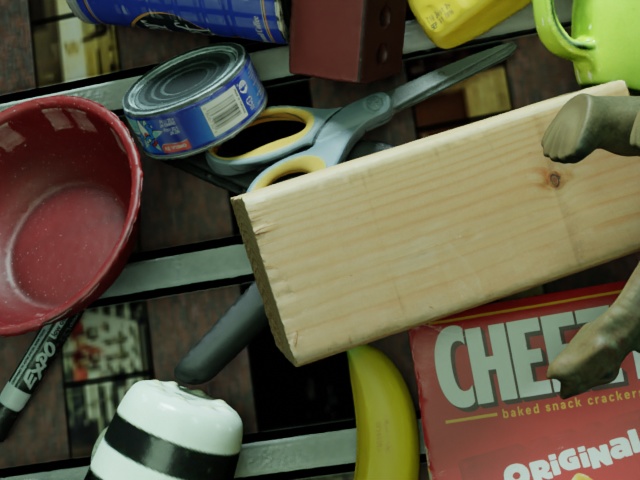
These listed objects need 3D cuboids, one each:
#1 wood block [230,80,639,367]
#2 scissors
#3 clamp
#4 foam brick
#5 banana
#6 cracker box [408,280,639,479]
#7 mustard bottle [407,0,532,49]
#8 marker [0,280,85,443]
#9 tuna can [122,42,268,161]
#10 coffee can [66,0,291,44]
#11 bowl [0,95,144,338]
[{"bbox_3d":[0.065,-0.011,0.577,0.206,0.090,0.091,-17,94,-8],"label":"wood block"},{"bbox_3d":[0.030,-0.062,0.638,0.202,0.016,0.096,-13,55,4],"label":"scissors"},{"bbox_3d":[-0.004,0.001,0.649,0.210,0.036,0.164,-6,71,9],"label":"clamp"},{"bbox_3d":[0.017,-0.135,0.632,0.051,0.052,0.078,14,112,28],"label":"foam brick"},{"bbox_3d":[0.022,0.147,0.611,0.069,0.037,0.198,10,72,-10],"label":"banana"},{"bbox_3d":[0.146,0.135,0.583,0.164,0.072,0.214,-11,79,9],"label":"cracker box"},{"bbox_3d":[0.065,-0.221,0.663,0.096,0.058,0.192,-33,76,12],"label":"mustard bottle"},{"bbox_3d":[-0.182,0.079,0.686,0.020,0.020,0.121,31,88,14],"label":"marker"},{"bbox_3d":[-0.077,-0.087,0.657,0.086,0.086,0.033,-20,121,8],"label":"tuna can"},{"bbox_3d":[-0.077,-0.179,0.662,0.140,0.102,0.103,8,83,13],"label":"coffee can"},{"bbox_3d":[-0.171,-0.008,0.667,0.162,0.055,0.162,-8,64,18],"label":"bowl"}]
